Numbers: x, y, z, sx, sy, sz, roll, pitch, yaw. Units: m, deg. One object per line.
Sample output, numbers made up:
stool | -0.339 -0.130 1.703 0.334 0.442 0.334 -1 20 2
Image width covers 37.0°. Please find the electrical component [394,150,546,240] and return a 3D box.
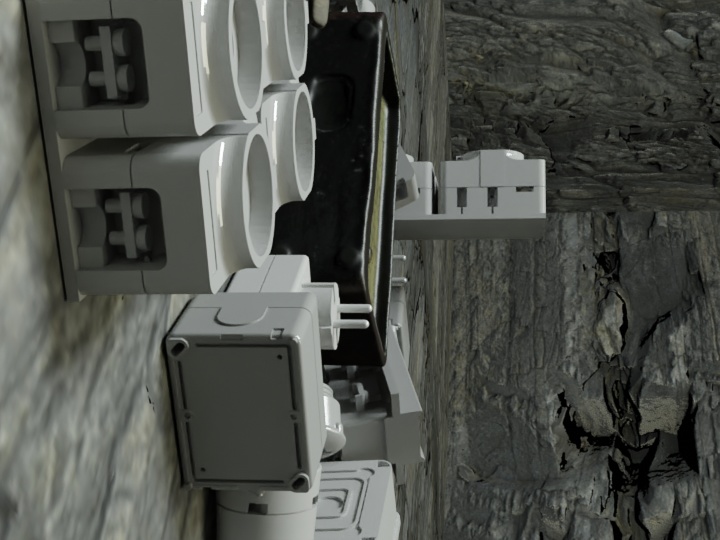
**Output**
electrical component | 0.072 -0.066 0.975 0.105 0.186 0.060 47 44 -79

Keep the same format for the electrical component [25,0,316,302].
electrical component | -0.062 -0.068 0.436 0.186 0.060 0.105 -69 158 -70

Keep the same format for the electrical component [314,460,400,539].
electrical component | -0.018 0.175 0.696 0.113 0.078 0.057 -68 153 -71

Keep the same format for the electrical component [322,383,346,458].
electrical component | -0.034 0.091 0.710 0.048 0.048 0.062 77 8 -58

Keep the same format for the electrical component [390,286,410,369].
electrical component | 0.013 0.063 0.997 0.061 0.062 0.096 -82 169 -47

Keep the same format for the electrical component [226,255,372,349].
electrical component | -0.032 0.026 0.598 0.065 0.077 0.047 -76 165 -64

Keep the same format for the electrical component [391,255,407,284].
electrical component | 0.000 0.000 0.852 0.052 0.074 0.138 -73 161 -69

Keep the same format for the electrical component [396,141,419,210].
electrical component | 0.008 -0.093 0.900 0.055 0.050 0.089 69 -5 -70

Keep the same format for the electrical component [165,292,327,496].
electrical component | -0.050 0.061 0.513 0.061 0.062 0.096 -72 161 -67

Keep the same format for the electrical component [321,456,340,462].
electrical component | -0.019 0.149 0.822 0.062 0.048 0.048 91 3 -56

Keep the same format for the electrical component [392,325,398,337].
electrical component | 0.003 0.090 0.924 0.096 0.061 0.061 79 13 -54

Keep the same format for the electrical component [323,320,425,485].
electrical component | 0.004 0.091 0.793 0.121 0.063 0.078 -109 -168 -60

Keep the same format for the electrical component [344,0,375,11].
electrical component | -0.012 -0.192 0.888 0.079 0.044 0.077 68 23 -69

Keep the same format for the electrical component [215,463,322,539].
electrical component | -0.049 0.124 0.559 0.055 0.055 0.047 -24 117 -82
